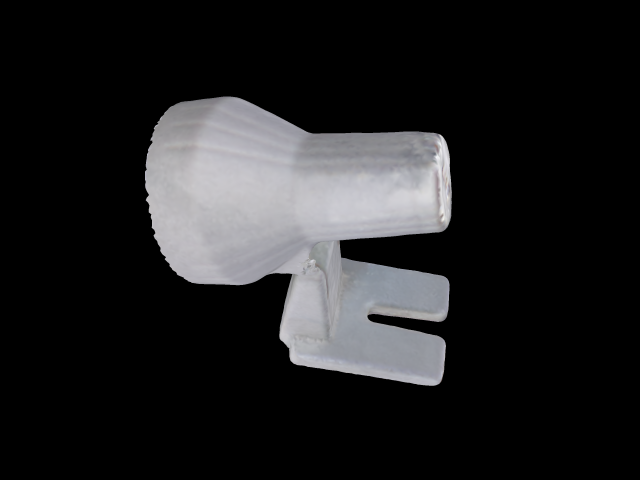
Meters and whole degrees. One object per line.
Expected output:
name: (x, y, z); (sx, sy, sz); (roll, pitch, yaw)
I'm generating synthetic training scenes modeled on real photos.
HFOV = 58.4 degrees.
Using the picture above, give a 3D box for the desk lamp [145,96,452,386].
desk lamp: (0.004, 0.001, 0.400); (0.203, 0.214, 0.118); (8, 56, 6)
